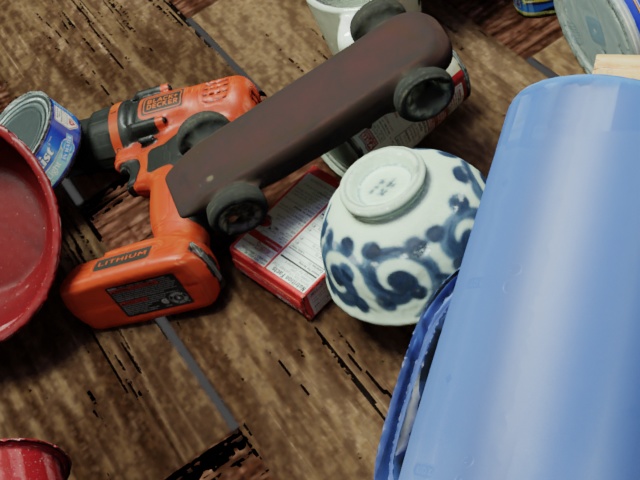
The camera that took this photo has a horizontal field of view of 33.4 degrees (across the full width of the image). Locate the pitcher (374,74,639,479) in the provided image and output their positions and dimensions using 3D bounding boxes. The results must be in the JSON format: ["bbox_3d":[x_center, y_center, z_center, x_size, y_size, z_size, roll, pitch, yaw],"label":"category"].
[{"bbox_3d":[0.114,0.049,0.528,0.149,0.145,0.243,13,77,11],"label":"pitcher"}]

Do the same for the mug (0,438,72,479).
[{"bbox_3d":[-0.187,0.179,0.607,0.117,0.093,0.081,-43,50,24],"label":"mug"}]

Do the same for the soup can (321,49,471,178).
[{"bbox_3d":[0.047,-0.093,0.746,0.102,0.068,0.069,-42,52,-14],"label":"soup can"}]

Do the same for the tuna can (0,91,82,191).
[{"bbox_3d":[-0.215,-0.065,0.783,0.086,0.033,0.086,-24,48,30],"label":"tuna can"}]

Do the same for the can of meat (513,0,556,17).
[{"bbox_3d":[0.186,-0.217,0.785,0.102,0.084,0.057,-6,51,15],"label":"can of meat"}]

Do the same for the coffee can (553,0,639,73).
[{"bbox_3d":[0.243,-0.171,0.716,0.140,0.103,0.103,-28,49,-4],"label":"coffee can"}]

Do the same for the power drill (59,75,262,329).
[{"bbox_3d":[-0.133,-0.031,0.765,0.185,0.057,0.187,-14,50,18],"label":"power drill"}]

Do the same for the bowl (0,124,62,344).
[{"bbox_3d":[-0.237,-0.006,0.719,0.162,0.055,0.162,1,94,13],"label":"bowl"}]

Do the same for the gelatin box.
[{"bbox_3d":[-0.005,0.001,0.714,0.073,0.030,0.089,32,68,34],"label":"gelatin box"}]

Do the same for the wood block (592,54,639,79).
[{"bbox_3d":[0.260,-0.044,0.618,0.206,0.091,0.090,6,56,23],"label":"wood block"}]
